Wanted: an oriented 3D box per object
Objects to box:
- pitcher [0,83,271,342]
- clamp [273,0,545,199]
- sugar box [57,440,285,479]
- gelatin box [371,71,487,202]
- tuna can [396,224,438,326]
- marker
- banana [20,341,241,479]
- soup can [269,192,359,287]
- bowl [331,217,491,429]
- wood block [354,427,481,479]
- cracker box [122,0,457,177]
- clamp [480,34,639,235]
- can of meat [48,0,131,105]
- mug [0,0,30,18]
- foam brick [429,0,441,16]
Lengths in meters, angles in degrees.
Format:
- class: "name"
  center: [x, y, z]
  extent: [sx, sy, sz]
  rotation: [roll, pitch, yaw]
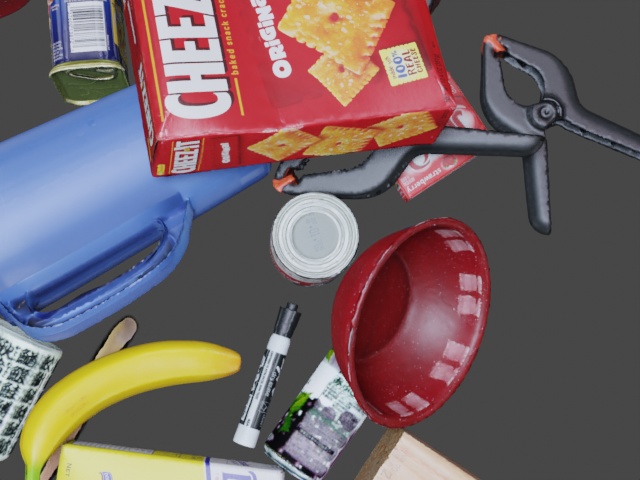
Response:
- class: "pitcher"
  center: [-0.159, -0.037, 0.821]
  extent: [0.242, 0.145, 0.149]
  rotation: [-28, 102, -8]
- class: "clamp"
  center: [0.051, -0.105, 0.850]
  extent: [0.210, 0.036, 0.164]
  rotation: [-24, 86, 7]
- class: "sugar box"
  center: [-0.119, 0.215, 0.841]
  extent: [0.176, 0.048, 0.093]
  rotation: [7, 84, -1]
- class: "gelatin box"
  center: [0.089, -0.086, 0.886]
  extent: [0.089, 0.030, 0.073]
  rotation: [-33, 86, -4]
- class: "tuna can"
  center: [0.086, 0.029, 0.874]
  extent: [0.086, 0.034, 0.086]
  rotation: [0, 86, -3]
- class: "marker"
  center: [-0.042, 0.109, 0.868]
  extent: [0.020, 0.020, 0.121]
  rotation: [19, 84, -1]
- class: "banana"
  center: [-0.158, 0.122, 0.837]
  extent: [0.197, 0.037, 0.069]
  rotation: [-31, 80, -24]
- class: "soup can"
  center: [-0.006, 0.001, 0.838]
  extent: [0.068, 0.102, 0.068]
  rotation: [0, 85, -3]
- class: "bowl"
  center: [0.059, 0.056, 0.800]
  extent: [0.055, 0.161, 0.162]
  rotation: [19, 82, 43]
- class: "wood block"
  center: [0.122, 0.238, 0.827]
  extent: [0.206, 0.091, 0.090]
  rotation: [34, 85, 1]
- class: "cracker box"
  center: [-0.026, -0.143, 0.770]
  extent: [0.213, 0.072, 0.164]
  rotation: [-7, 71, -14]
- class: "clamp"
  center: [0.197, -0.103, 0.888]
  extent: [0.120, 0.039, 0.171]
  rotation: [-25, 86, -7]
- class: "can of meat"
  center: [-0.183, -0.161, 0.847]
  extent: [0.057, 0.102, 0.084]
  rotation: [-5, 83, -5]
- class: "mug"
  center: [-0.291, -0.219, 0.860]
  extent: [0.117, 0.093, 0.081]
  rotation: [-20, 91, 27]
- class: "foam brick"
  center: [0.091, -0.233, 0.890]
  extent: [0.053, 0.051, 0.078]
  rotation: [35, 84, 2]
